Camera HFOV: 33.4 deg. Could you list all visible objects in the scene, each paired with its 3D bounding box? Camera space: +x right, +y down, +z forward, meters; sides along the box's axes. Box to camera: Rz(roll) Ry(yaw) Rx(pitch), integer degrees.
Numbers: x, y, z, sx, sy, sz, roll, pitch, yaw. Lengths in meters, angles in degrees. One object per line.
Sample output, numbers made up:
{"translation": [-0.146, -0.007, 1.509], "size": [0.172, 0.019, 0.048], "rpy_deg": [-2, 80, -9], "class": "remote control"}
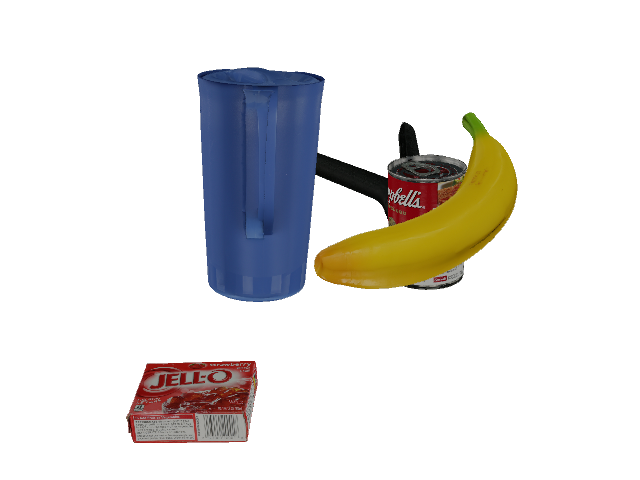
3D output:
{"translation": [-0.067, -0.059, 1.139], "size": [0.145, 0.243, 0.148], "rpy_deg": [16, 21, 40], "class": "pitcher"}
{"translation": [-0.096, 0.122, 0.812], "size": [0.089, 0.030, 0.073], "rpy_deg": [-1, 24, 4], "class": "gelatin box"}
{"translation": [0.091, -0.055, 1.246], "size": [0.164, 0.036, 0.210], "rpy_deg": [-15, 52, -28], "class": "clamp"}
{"translation": [0.074, -0.015, 0.667], "size": [0.070, 0.037, 0.197], "rpy_deg": [28, 44, 20], "class": "banana"}
{"translation": [0.092, -0.017, 0.929], "size": [0.068, 0.102, 0.068], "rpy_deg": [-2, 22, 1], "class": "soup can"}
